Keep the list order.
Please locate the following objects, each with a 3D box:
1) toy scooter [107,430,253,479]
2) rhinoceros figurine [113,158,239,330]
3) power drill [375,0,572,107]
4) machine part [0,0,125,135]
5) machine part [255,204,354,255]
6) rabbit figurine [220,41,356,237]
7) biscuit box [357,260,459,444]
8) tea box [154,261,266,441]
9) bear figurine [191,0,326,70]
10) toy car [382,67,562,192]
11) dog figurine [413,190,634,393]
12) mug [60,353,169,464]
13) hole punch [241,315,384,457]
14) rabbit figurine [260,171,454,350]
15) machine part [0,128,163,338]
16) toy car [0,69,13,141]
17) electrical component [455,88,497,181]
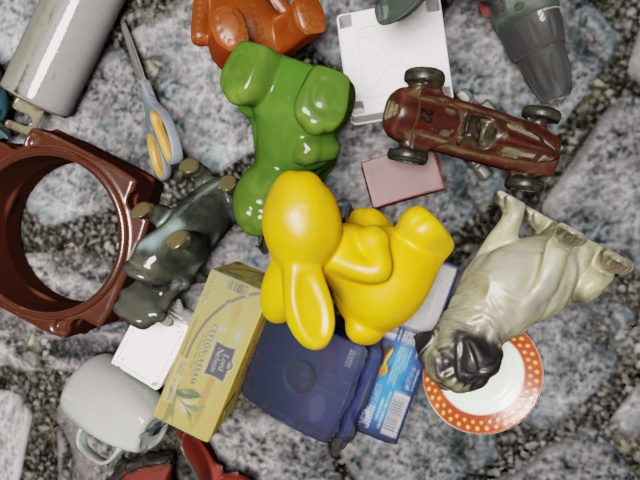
[{"bbox_3d":[-0.168,0.272,0.613,0.184,0.075,0.135,-13,91,4],"label":"toy scooter"},{"bbox_3d":[-0.147,0.004,0.565,0.073,0.112,0.190,26,67,17],"label":"rhinoceros figurine"},{"bbox_3d":[0.149,-0.237,0.506,0.207,0.086,0.232,-9,84,-28],"label":"power drill"},{"bbox_3d":[-0.282,-0.227,0.599,0.079,0.079,0.243,28,96,4],"label":"machine part"},{"bbox_3d":[-0.001,-0.002,0.599,0.139,0.039,0.084,3,101,5],"label":"machine part"},{"bbox_3d":[-0.042,-0.089,0.537,0.121,0.159,0.170,21,99,5],"label":"rabbit figurine"},{"bbox_3d":[0.087,0.111,0.581,0.059,0.063,0.202,19,95,4],"label":"biscuit box"},{"bbox_3d":[-0.106,0.115,0.586,0.068,0.098,0.169,22,97,6],"label":"tea box"},{"bbox_3d":[-0.085,-0.278,0.553,0.120,0.132,0.195,-15,96,-20],"label":"bear figurine"},{"bbox_3d":[0.157,-0.103,0.526,0.202,0.053,0.089,12,92,-16],"label":"toy car"},{"bbox_3d":[0.196,0.068,0.539,0.172,0.121,0.190,21,105,-28],"label":"dog figurine"},{"bbox_3d":[-0.225,0.196,0.593,0.107,0.080,0.109,22,84,25],"label":"mug"},{"bbox_3d":[-0.009,0.134,0.553,0.116,0.092,0.142,24,93,47],"label":"hole punch"},{"bbox_3d":[0.009,0.013,0.488,0.173,0.122,0.162,40,81,-35],"label":"rabbit figurine"},{"bbox_3d":[-0.287,-0.008,0.606,0.201,0.087,0.201,27,95,3],"label":"machine part"},{"bbox_3d":[-0.422,-0.180,0.614,0.162,0.109,0.103,16,72,17],"label":"toy car"},{"bbox_3d":[0.168,-0.115,0.580,0.063,0.021,0.094,-38,89,7],"label":"electrical component"}]
